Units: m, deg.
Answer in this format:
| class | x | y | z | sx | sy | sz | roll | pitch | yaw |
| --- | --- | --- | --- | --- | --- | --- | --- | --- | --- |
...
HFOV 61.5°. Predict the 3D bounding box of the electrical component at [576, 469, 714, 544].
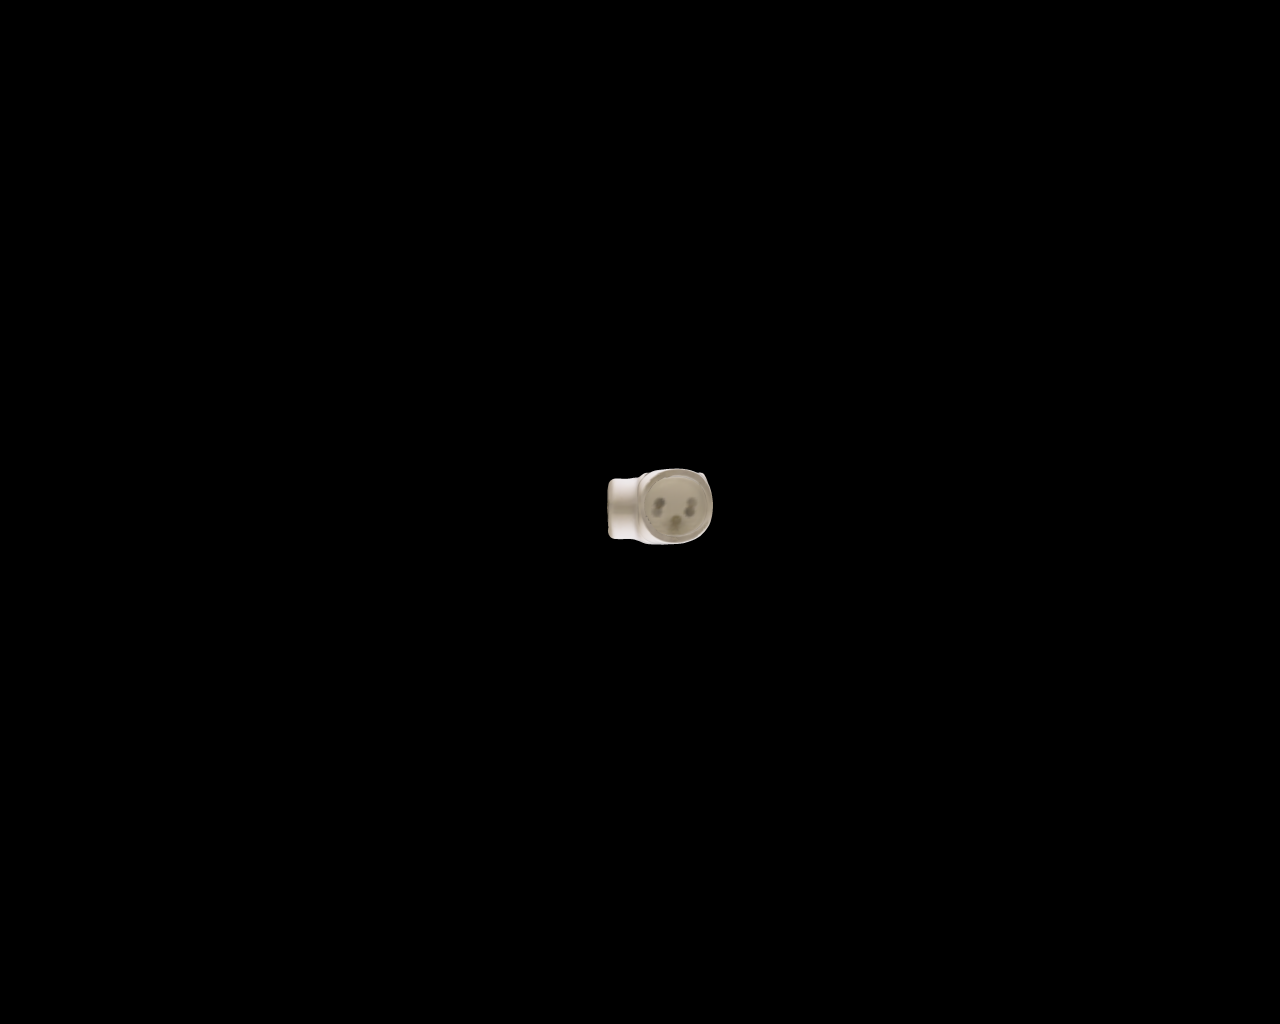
| class | x | y | z | sx | sy | sz | roll | pitch | yaw |
| --- | --- | --- | --- | --- | --- | --- | --- | --- | --- |
| electrical component | 0.001 | -0.003 | 0.650 | 0.079 | 0.044 | 0.077 | 0 | -2 | -4 |
